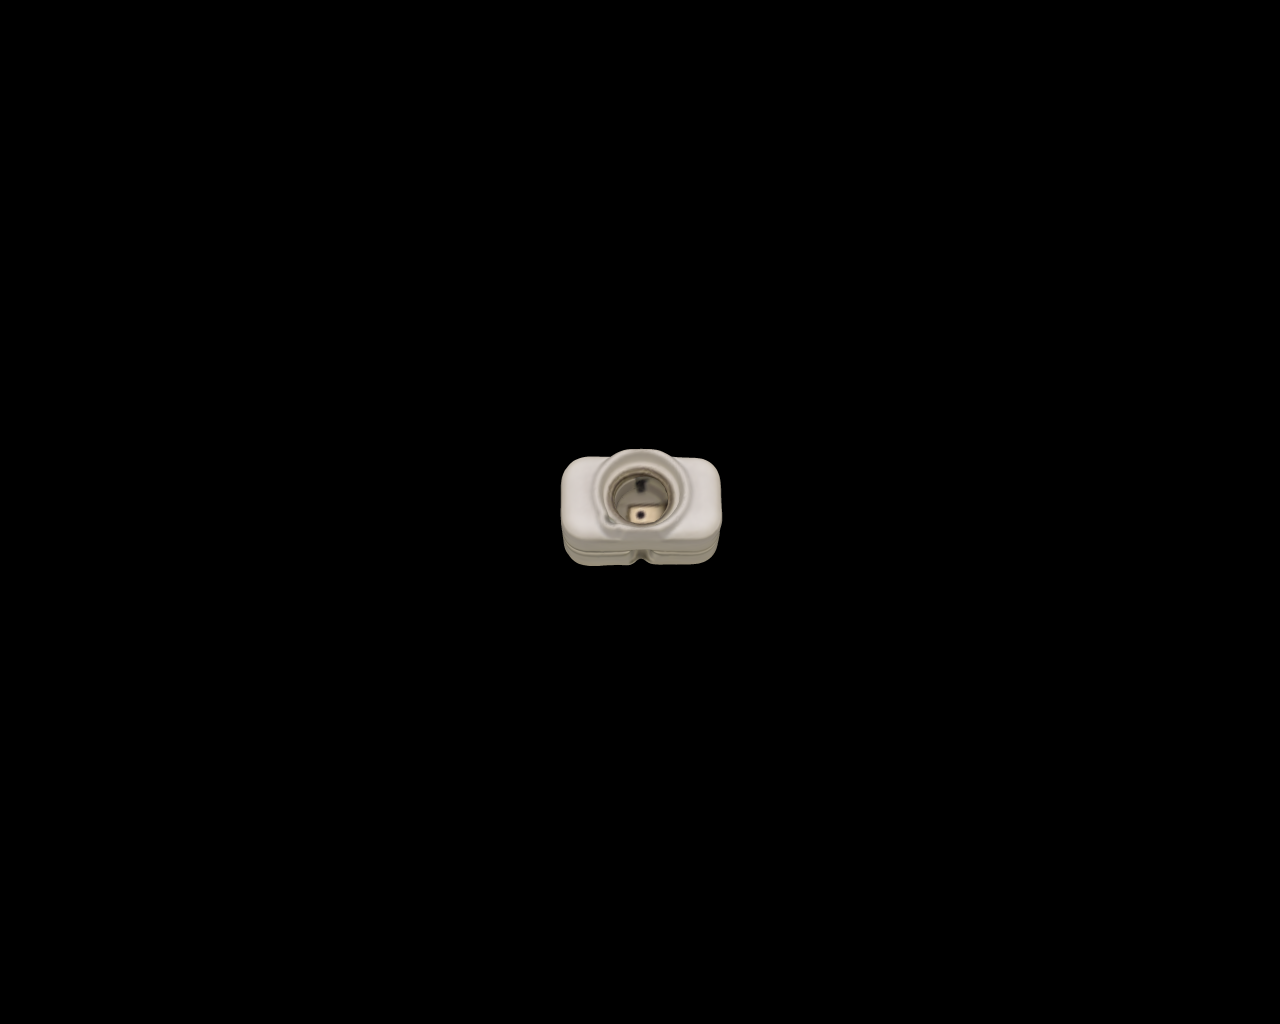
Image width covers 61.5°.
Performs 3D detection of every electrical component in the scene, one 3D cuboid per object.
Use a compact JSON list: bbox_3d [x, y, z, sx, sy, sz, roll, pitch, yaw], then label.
[{"bbox_3d":[0.001,-0.003,0.650,0.095,0.054,0.059,0,-21,0],"label":"electrical component"}]
